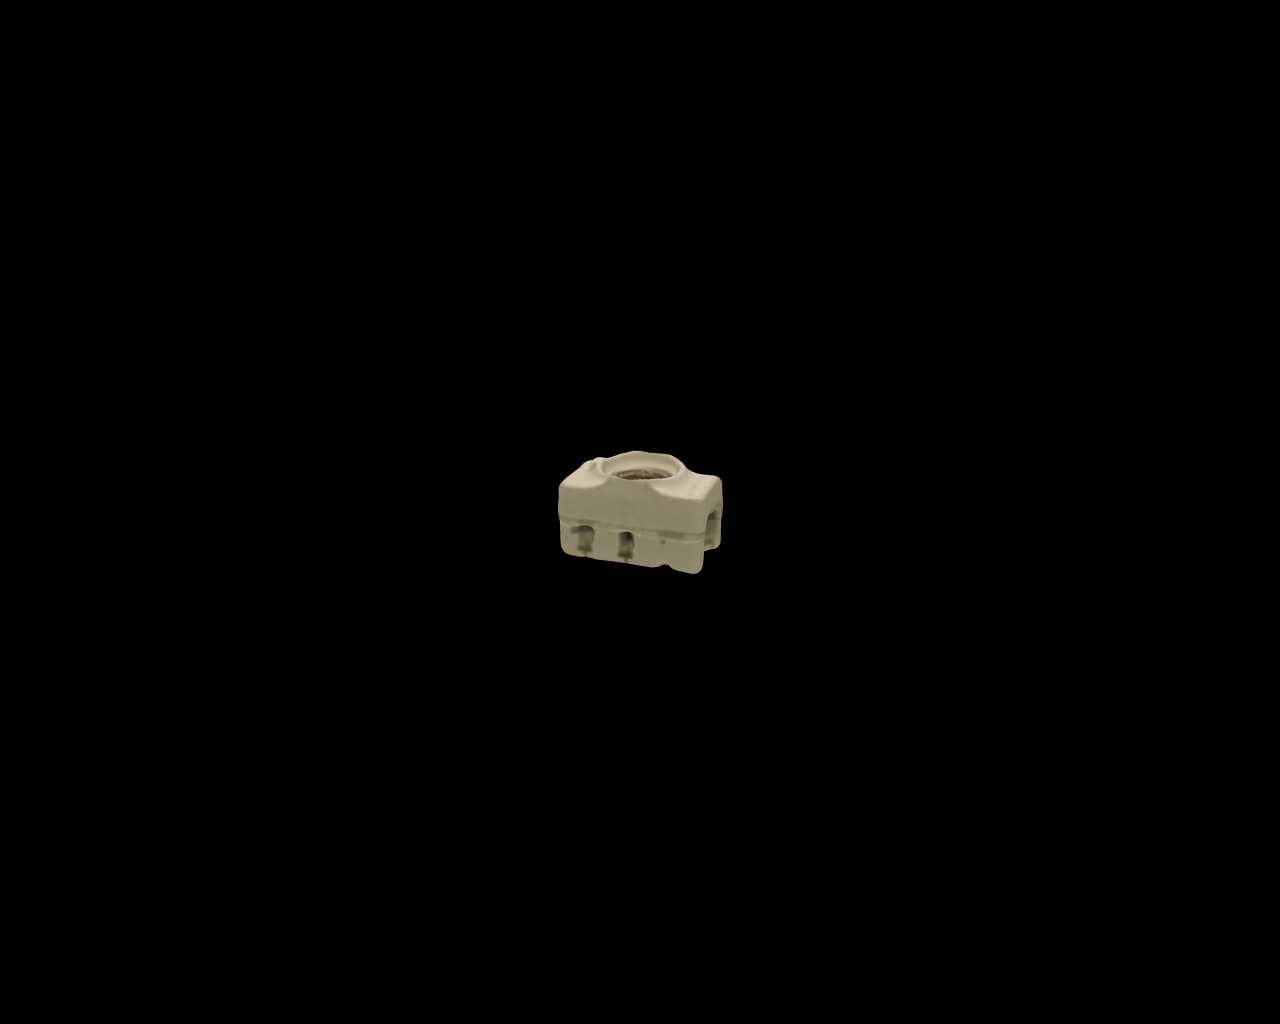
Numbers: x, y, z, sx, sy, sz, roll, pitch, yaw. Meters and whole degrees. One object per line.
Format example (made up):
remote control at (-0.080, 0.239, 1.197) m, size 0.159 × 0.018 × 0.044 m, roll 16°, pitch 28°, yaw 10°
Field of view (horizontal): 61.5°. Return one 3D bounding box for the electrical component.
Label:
electrical component at (0.001, -0.003, 0.650) m, size 0.089 × 0.055 × 0.050 m, roll 8°, pitch 24°, yaw 18°
